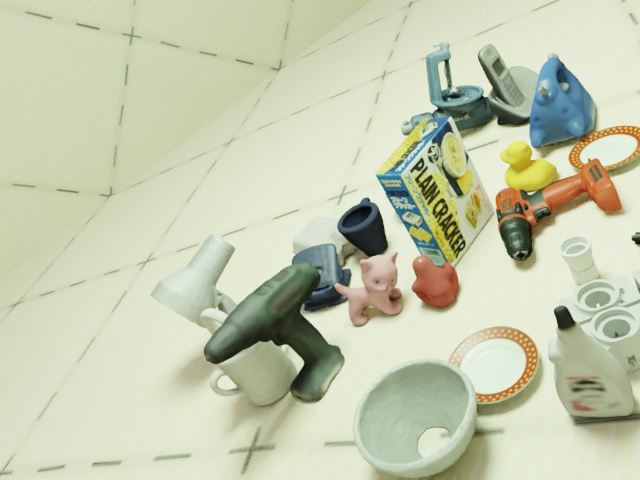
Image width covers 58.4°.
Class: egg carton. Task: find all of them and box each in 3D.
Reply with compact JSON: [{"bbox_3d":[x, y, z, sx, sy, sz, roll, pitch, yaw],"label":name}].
[{"bbox_3d":[0.011,0.004,1.223,0.107,0.069,0.149,-47,31,-22],"label":"egg carton"}]

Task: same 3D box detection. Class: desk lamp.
[{"bbox_3d":[-0.195,0.107,1.128,0.203,0.214,0.117,-45,30,-19],"label":"desk lamp"}]

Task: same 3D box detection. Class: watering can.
[{"bbox_3d":[-0.128,0.177,0.971,0.100,0.194,0.173,-15,34,31],"label":"watering can"}]

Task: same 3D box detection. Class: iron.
[{"bbox_3d":[0.467,-0.296,1.134,0.118,0.142,0.258,-12,35,35],"label":"iron"}]

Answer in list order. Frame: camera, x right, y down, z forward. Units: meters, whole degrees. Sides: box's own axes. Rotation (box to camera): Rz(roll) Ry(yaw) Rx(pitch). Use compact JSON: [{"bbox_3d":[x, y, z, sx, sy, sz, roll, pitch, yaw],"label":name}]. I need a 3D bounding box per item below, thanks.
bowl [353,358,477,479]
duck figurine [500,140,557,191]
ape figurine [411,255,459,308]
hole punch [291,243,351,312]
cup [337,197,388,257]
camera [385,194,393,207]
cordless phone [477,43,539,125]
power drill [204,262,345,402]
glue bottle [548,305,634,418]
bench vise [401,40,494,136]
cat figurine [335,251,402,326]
[{"bbox_3d":[0.130,0.239,0.735,0.167,0.075,0.167,-25,30,16],"label":"bowl"},{"bbox_3d":[0.377,-0.143,1.052,0.077,0.086,0.104,-44,30,-18],"label":"duck figurine"},{"bbox_3d":[0.182,0.061,0.936,0.077,0.092,0.076,-24,30,17],"label":"ape figurine"},{"bbox_3d":[-0.001,0.072,1.111,0.108,0.091,0.101,-20,32,25],"label":"hole punch"},{"bbox_3d":[0.097,-0.023,1.149,0.091,0.095,0.118,-16,33,30],"label":"cup"},{"bbox_3d":[0.198,-0.123,1.191,0.136,0.101,0.143,-31,29,7],"label":"camera"},{"bbox_3d":[0.412,-0.357,1.239,0.093,0.185,0.148,1,44,47],"label":"cordless phone"},{"bbox_3d":[-0.056,0.157,0.912,0.075,0.209,0.230,-1,42,45],"label":"power drill"},{"bbox_3d":[0.287,0.132,0.631,0.078,0.173,0.037,-15,34,31],"label":"glue bottle"},{"bbox_3d":[0.273,-0.317,1.285,0.207,0.220,0.121,-39,29,-8],"label":"bench vise"},{"bbox_3d":[0.087,0.074,0.985,0.127,0.118,0.067,-23,31,20],"label":"cat figurine"}]
